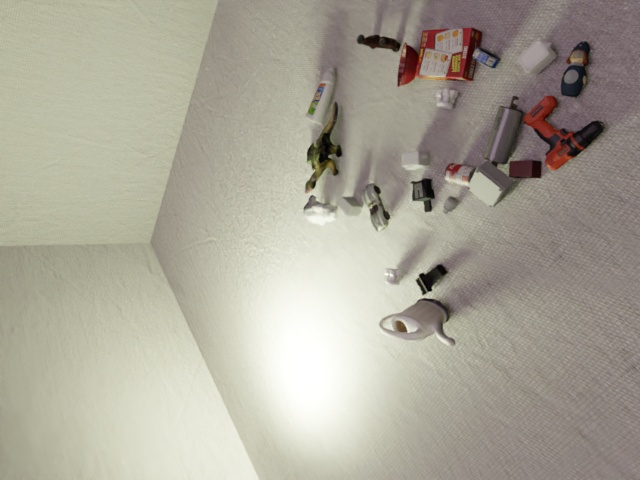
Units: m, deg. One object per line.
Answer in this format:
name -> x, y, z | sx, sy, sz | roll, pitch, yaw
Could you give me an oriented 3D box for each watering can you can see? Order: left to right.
watering can -> 0.360, 0.286, 1.745 | 0.347, 0.227, 0.103 | 2, 111, 50

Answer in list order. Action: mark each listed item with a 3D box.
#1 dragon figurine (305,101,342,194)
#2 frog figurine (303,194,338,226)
dragon figurine -> -0.005, -0.407, 2.325 | 0.243, 0.122, 0.412 | 4, 83, 59
frog figurine -> 0.007, -0.115, 2.285 | 0.162, 0.124, 0.134 | 40, 154, 34
